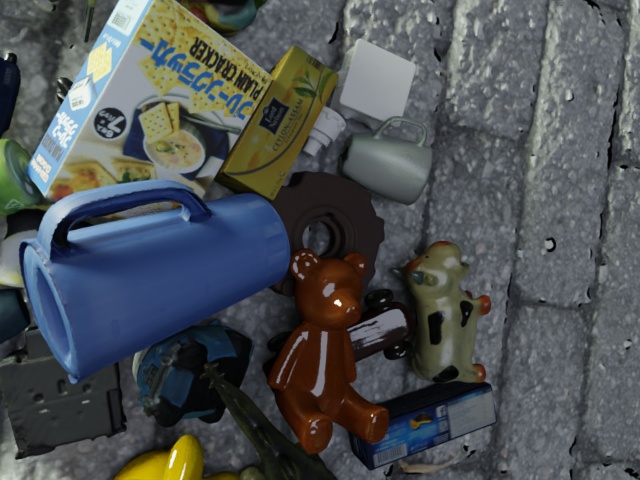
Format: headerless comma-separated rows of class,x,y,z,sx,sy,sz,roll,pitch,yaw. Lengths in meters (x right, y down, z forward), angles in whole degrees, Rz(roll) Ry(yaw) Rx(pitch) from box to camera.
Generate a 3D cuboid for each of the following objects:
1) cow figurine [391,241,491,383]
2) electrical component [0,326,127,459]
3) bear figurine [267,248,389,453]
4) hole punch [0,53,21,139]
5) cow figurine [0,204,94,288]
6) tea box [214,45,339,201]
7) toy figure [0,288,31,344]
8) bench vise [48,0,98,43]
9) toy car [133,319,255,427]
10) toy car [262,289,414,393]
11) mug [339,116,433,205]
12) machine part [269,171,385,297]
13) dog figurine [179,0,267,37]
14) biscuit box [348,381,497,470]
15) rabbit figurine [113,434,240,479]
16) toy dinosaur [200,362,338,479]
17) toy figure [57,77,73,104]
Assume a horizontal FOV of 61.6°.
cow figurine,0.162,0.098,0.732,0.127,0.085,0.194,1,95,-22
electrical component,-0.279,0.155,0.587,0.115,0.058,0.134,-11,95,-21
bear figurine,0.017,0.114,0.603,0.120,0.132,0.195,9,99,-36
hole punch,-0.372,-0.144,0.534,0.116,0.092,0.142,15,83,-23
cow figurine,-0.257,0.015,0.589,0.167,0.068,0.098,9,82,-21
tea box,-0.055,-0.132,0.641,0.068,0.098,0.169,31,83,-18
toy figure,-0.385,0.095,0.550,0.154,0.057,0.064,-21,59,-17
bench vise,-0.316,-0.311,0.522,0.240,0.129,0.224,44,57,4
toy car,-0.154,0.142,0.603,0.103,0.161,0.109,22,92,25
toy car,0.025,0.135,0.693,0.202,0.053,0.089,-23,101,-6
mug,0.085,-0.107,0.692,0.107,0.081,0.109,14,123,-12
machine part,-0.001,-0.002,0.684,0.179,0.056,0.179,0,91,-21
dog figurine,-0.130,-0.307,0.548,0.191,0.219,0.108,21,87,-18
biscuit box,0.139,0.244,0.735,0.203,0.063,0.059,-12,96,-19
rabbit figurine,-0.162,0.297,0.571,0.162,0.173,0.122,-43,100,-10
toy dinosaur,-0.010,0.308,0.612,0.105,0.199,0.471,-39,105,-18
toy figure,-0.195,-0.183,0.600,0.180,0.082,0.089,-39,123,-23
